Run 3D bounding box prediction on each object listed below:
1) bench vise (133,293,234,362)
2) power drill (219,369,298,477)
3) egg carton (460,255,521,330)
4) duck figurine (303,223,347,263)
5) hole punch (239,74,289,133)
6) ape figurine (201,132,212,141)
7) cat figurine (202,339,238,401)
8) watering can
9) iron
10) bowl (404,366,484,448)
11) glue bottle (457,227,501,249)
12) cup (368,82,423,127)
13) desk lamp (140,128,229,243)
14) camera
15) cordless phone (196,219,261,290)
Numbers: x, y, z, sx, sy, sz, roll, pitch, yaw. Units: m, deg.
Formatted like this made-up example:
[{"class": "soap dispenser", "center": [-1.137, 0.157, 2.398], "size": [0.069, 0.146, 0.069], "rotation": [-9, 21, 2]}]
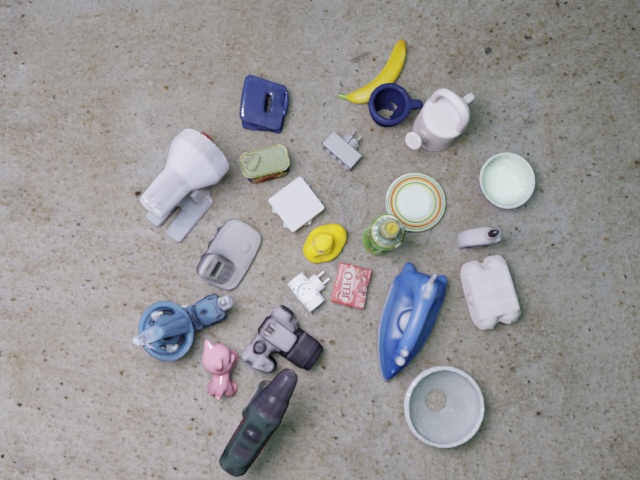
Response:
[{"class": "bench vise", "center": [-0.282, 0.156, 1.133], "size": [0.207, 0.219, 0.121], "rotation": [-44, 87, -4]}, {"class": "power drill", "center": [-0.112, 0.342, 1.127], "size": [0.075, 0.208, 0.230], "rotation": [31, 85, 2]}, {"class": "egg carton", "center": [0.364, 0.113, 1.230], "size": [0.107, 0.069, 0.150], "rotation": [-16, 85, -3]}, {"class": "duck figurine", "center": [0.011, 0.004, 1.222], "size": [0.104, 0.086, 0.077], "rotation": [-36, 87, -4]}, {"class": "hole punch", "center": [-0.120, -0.295, 1.242], "size": [0.101, 0.091, 0.109], "rotation": [8, 85, -1]}, {"class": "ape figurine", "center": [-0.251, -0.196, 1.229], "size": [0.076, 0.092, 0.078], "rotation": [-1, 85, -1]}, {"class": "cat figurine", "center": [-0.208, 0.266, 1.177], "size": [0.067, 0.117, 0.128], "rotation": [-1, 85, -1]}, {"class": "watering can", "center": [0.256, -0.250, 1.197], "size": [0.101, 0.194, 0.173], "rotation": [30, 85, 2]}, {"class": "iron", "center": [0.186, 0.179, 1.183], "size": [0.118, 0.141, 0.258], "rotation": [20, 85, 1]}, {"class": "bowl", "center": [0.254, 0.345, 1.204], "size": [0.167, 0.074, 0.167], "rotation": [0, 85, -1]}, {"class": "glue bottle", "center": [0.340, -0.007, 1.188], "size": [0.078, 0.173, 0.037], "rotation": [-3, 85, -1]}, {"class": "cup", "center": [0.159, -0.284, 1.247], "size": [0.117, 0.095, 0.092], "rotation": [-2, 85, -2]}, {"class": "desk lamp", "center": [-0.276, -0.106, 1.160], "size": [0.118, 0.213, 0.203], "rotation": [37, 85, 2]}, {"class": "camera", "center": [-0.073, 0.225, 1.193], "size": [0.137, 0.101, 0.143], "rotation": [34, 85, 2]}, {"class": "cordless phone", "center": [-0.191, 0.025, 1.165], "size": [0.094, 0.185, 0.148], "rotation": [26, 85, 1]}]
